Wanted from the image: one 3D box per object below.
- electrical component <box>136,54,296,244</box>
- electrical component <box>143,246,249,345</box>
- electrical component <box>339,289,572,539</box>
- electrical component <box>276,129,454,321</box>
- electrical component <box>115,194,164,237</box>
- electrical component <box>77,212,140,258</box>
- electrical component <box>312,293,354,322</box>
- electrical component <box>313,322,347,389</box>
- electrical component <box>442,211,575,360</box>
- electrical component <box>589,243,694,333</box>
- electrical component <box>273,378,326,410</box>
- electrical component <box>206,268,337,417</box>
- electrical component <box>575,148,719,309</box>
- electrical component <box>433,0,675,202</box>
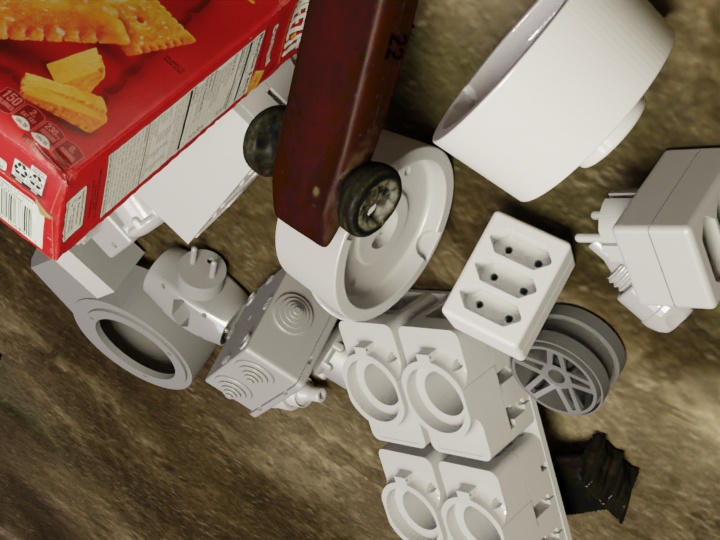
[{"bbox_3d":[-0.097,-0.093,0.675,0.089,0.061,0.150,45,146,-5],"label":"electrical component"},{"bbox_3d":[-0.124,0.010,0.834,0.077,0.043,0.079,34,145,10],"label":"electrical component"},{"bbox_3d":[0.060,0.111,0.706,0.105,0.060,0.186,2,116,46],"label":"electrical component"},{"bbox_3d":[-0.002,-0.032,0.615,0.060,0.108,0.108,29,145,28],"label":"electrical component"},{"bbox_3d":[-0.167,-0.059,0.800,0.062,0.048,0.048,56,144,-9],"label":"electrical component"},{"bbox_3d":[-0.213,-0.045,0.831,0.083,0.075,0.047,49,145,-11],"label":"electrical component"},{"bbox_3d":[0.000,0.000,0.690,0.048,0.055,0.066,27,143,20],"label":"electrical component"},{"bbox_3d":[0.001,0.068,0.778,0.062,0.048,0.048,32,146,1],"label":"electrical component"},{"bbox_3d":[0.089,0.014,0.619,0.047,0.065,0.076,27,172,21],"label":"electrical component"},{"bbox_3d":[0.148,0.003,0.568,0.061,0.035,0.035,41,146,4],"label":"electrical component"},{"bbox_3d":[-0.054,0.097,0.871,0.061,0.035,0.035,5,132,38],"label":"electrical component"},{"bbox_3d":[-0.060,0.047,0.766,0.048,0.099,0.100,34,148,-13],"label":"electrical component"},{"bbox_3d":[0.141,-0.021,0.519,0.077,0.065,0.047,2,130,43],"label":"electrical component"},{"bbox_3d":[0.090,-0.079,0.472,0.060,0.108,0.108,39,147,-8],"label":"electrical component"}]
